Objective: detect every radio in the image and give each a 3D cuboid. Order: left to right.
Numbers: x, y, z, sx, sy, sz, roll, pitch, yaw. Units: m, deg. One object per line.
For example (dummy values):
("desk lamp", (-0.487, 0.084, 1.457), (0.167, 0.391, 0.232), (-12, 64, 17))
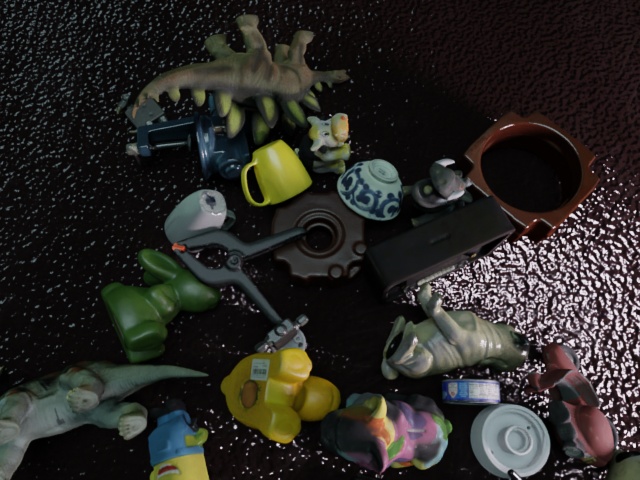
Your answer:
("radio", (0.184, 0.020, 0.868), (0.230, 0.131, 0.073), (-22, 71, -8))

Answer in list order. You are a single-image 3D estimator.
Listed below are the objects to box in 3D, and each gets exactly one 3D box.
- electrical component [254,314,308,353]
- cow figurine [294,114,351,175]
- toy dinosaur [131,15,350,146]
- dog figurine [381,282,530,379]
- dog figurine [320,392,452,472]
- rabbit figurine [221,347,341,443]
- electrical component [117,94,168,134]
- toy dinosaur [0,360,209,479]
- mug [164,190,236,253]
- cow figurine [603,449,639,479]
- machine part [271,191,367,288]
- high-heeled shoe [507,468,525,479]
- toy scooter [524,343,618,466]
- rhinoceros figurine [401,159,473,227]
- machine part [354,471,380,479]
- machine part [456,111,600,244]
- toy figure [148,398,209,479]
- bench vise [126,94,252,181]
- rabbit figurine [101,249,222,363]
("electrical component", (-0.057, 0.141, 0.807), (0.094, 0.063, 0.021), (-37, 73, -14))
("cow figurine", (0.003, -0.167, 0.922), (0.098, 0.167, 0.068), (-2, 75, -2))
("toy dinosaur", (-0.112, -0.268, 0.910), (0.471, 0.105, 0.198), (-13, 83, -41))
("dog figurine", (0.211, 0.179, 0.834), (0.190, 0.121, 0.172), (34, 106, -5))
("dog figurine", (0.097, 0.261, 0.731), (0.192, 0.219, 0.108), (2, 73, 2))
("rabbit figurine", (-0.050, 0.234, 0.788), (0.162, 0.173, 0.122), (-22, 61, 40))
("electrical component", (-0.335, -0.233, 1.015), (0.078, 0.045, 0.102), (-32, 73, -10))
("toy dinosaur", (-0.380, 0.235, 0.794), (0.405, 0.192, 0.131), (-11, 112, -21))
("mug", (-0.190, -0.035, 0.899), (0.109, 0.107, 0.081), (7, 59, -34))
("cow figurine", (0.416, 0.381, 0.731), (0.086, 0.127, 0.195), (31, 70, 14))
("machine part", (-0.002, -0.003, 0.919), (0.179, 0.056, 0.179), (-1, 68, 1))
("high-heeled shoe", (0.234, 0.424, 0.763), (0.249, 0.086, 0.145), (-38, 105, 5))
("toy scooter", (0.359, 0.241, 0.789), (0.135, 0.075, 0.184), (9, 57, -41))
("rhinoceros figurine", (0.196, -0.066, 0.876), (0.112, 0.190, 0.073), (-15, 72, 14))
("machine part", (0.069, 0.412, 0.770), (0.084, 0.039, 0.139), (14, 68, -3))
("machine part", (0.356, -0.109, 0.941), (0.201, 0.087, 0.201), (-43, 74, -13))
("toy figure", (-0.201, 0.327, 0.781), (0.089, 0.082, 0.180), (13, 49, -42))
("bench vise", (-0.223, -0.195, 0.963), (0.241, 0.128, 0.223), (-9, 67, -8))
("rabbit figurine", (-0.251, 0.098, 0.870), (0.170, 0.121, 0.159), (-22, 62, -27))
